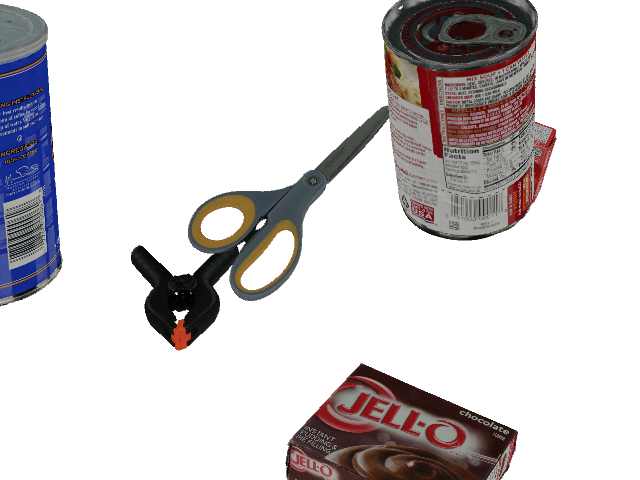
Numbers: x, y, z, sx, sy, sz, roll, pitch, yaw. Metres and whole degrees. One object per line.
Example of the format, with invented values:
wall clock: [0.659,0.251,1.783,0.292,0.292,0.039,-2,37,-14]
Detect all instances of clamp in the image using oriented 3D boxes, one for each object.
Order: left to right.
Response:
clamp: [-0.139,0.052,1.154,0.120,0.039,0.171,-13,38,-6]

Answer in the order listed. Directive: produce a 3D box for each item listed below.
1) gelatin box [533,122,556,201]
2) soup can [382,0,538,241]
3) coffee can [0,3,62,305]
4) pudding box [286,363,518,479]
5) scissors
gelatin box: [0.156,-0.078,0.935,0.089,0.030,0.073,22,-35,14]
soup can: [0.067,-0.058,0.498,0.068,0.102,0.068,-6,42,5]
coffee can: [-0.195,-0.047,0.576,0.103,0.140,0.103,2,27,-1]
pudding box: [0.049,0.129,0.642,0.114,0.039,0.089,23,37,22]
scissors: [-0.027,-0.045,0.816,0.096,0.201,0.016,24,-26,9]
